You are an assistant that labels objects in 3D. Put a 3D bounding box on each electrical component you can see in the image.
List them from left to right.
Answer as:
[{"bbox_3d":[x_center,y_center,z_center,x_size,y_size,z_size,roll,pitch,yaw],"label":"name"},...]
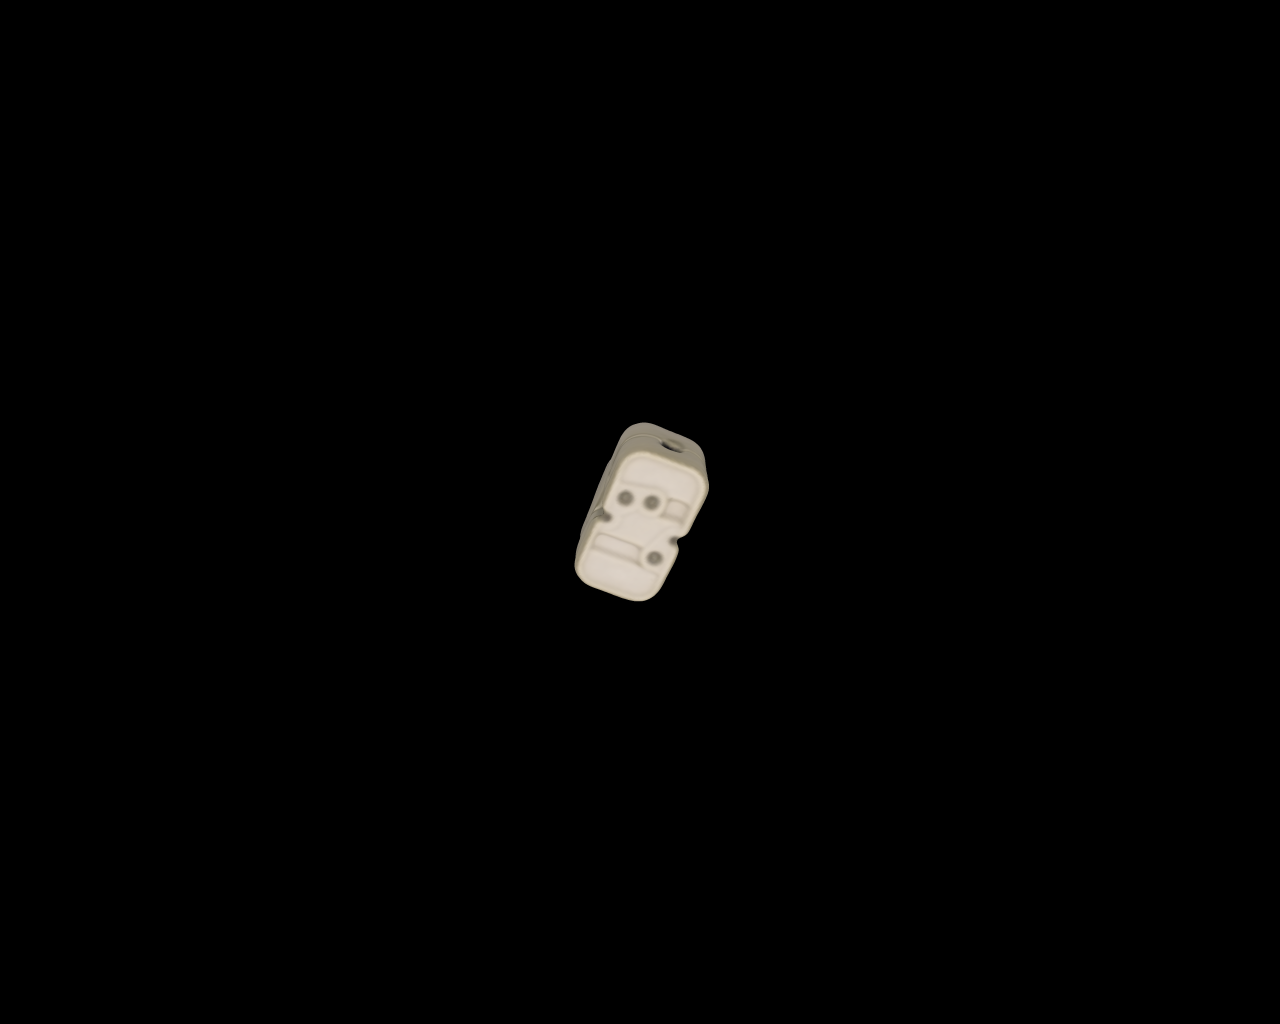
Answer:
[{"bbox_3d":[0.001,-0.003,0.650,0.054,0.095,0.059,20,24,-9],"label":"electrical component"}]
